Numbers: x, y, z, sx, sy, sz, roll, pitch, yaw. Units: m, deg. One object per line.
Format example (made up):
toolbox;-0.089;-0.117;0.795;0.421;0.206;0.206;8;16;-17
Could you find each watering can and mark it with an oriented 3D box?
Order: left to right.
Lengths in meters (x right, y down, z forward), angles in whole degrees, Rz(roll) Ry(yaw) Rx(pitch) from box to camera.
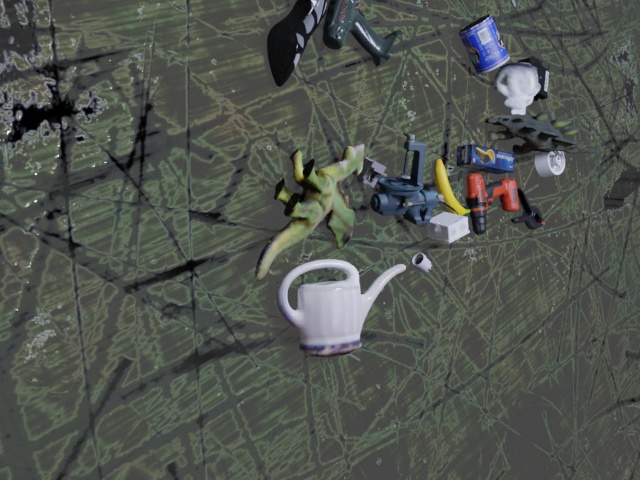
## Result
watering can;0.062;0.157;1.214;0.348;0.103;0.225;-1;87;-25

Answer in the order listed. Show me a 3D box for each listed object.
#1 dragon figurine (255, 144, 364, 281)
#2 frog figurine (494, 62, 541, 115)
dragon figurine;0.004;-0.060;1.200;0.240;0.122;0.415;33;72;-37
frog figurine;0.612;-0.468;1.610;0.137;0.123;0.159;7;95;-1
